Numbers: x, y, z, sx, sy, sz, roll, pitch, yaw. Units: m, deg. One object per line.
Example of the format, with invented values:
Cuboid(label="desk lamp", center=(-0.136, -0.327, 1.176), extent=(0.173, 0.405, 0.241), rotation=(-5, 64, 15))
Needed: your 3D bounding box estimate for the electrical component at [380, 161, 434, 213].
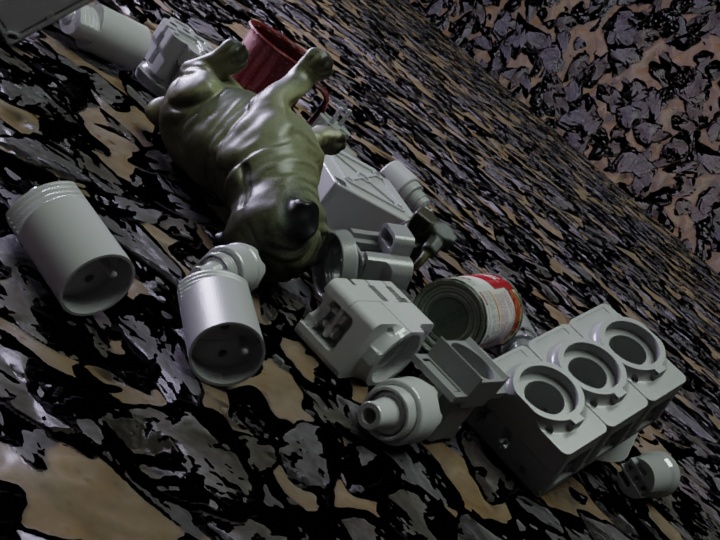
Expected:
Cuboid(label="electrical component", center=(0.051, -0.087, 1.195), extent=(0.078, 0.040, 0.040), rotation=(44, 18, 20))

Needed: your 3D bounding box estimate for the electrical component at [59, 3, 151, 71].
Cuboid(label="electrical component", center=(-0.231, -0.212, 0.951), extent=(0.081, 0.043, 0.043), rotation=(20, 24, -44))

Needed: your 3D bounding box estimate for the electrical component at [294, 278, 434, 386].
Cuboid(label="electrical component", center=(0.007, 0.044, 0.756), extent=(0.055, 0.050, 0.089), rotation=(45, 19, 23))

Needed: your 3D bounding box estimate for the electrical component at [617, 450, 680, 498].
Cuboid(label="electrical component", center=(0.244, 0.174, 0.911), extent=(0.046, 0.040, 0.040), rotation=(6, 35, -50))

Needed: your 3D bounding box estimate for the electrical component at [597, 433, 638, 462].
Cuboid(label="electrical component", center=(0.193, 0.106, 0.914), extent=(0.108, 0.060, 0.108), rotation=(22, 20, -8))

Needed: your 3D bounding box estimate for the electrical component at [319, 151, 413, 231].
Cuboid(label="electrical component", center=(-0.012, -0.063, 0.982), extent=(0.109, 0.056, 0.108), rotation=(26, 21, -35))

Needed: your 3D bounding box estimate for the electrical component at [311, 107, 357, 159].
Cuboid(label="electrical component", center=(-0.035, -0.132, 1.079), extent=(0.047, 0.075, 0.083), rotation=(44, 18, 19))

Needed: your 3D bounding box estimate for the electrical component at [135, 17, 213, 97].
Cuboid(label="electrical component", center=(-0.170, -0.189, 0.990), extent=(0.058, 0.057, 0.078), rotation=(23, 22, -39))

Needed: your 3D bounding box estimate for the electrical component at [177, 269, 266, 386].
Cuboid(label="electrical component", center=(-0.083, 0.027, 0.632), extent=(0.043, 0.043, 0.081), rotation=(28, 19, -28))

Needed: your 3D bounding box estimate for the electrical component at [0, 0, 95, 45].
Cuboid(label="electrical component", center=(-0.266, -0.228, 0.852), extent=(0.061, 0.096, 0.061), rotation=(62, 1, -36))

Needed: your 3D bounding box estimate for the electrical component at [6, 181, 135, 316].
Cuboid(label="electrical component", center=(-0.162, -0.018, 0.590), extent=(0.043, 0.043, 0.081), rotation=(13, 30, -54))

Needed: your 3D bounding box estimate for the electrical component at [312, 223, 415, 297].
Cuboid(label="electrical component", center=(0.000, 0.000, 0.820), extent=(0.057, 0.078, 0.058), rotation=(7, 31, -28))

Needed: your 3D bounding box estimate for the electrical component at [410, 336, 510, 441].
Cuboid(label="electrical component", center=(0.061, 0.083, 0.740), extent=(0.042, 0.063, 0.081), rotation=(47, 20, 26))

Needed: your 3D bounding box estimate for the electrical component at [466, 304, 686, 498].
Cuboid(label="electrical component", center=(0.164, 0.092, 0.815), extent=(0.150, 0.061, 0.089), rotation=(-22, 56, -37))

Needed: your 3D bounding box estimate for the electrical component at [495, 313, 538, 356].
Cuboid(label="electrical component", center=(0.144, 0.068, 0.982), extent=(0.040, 0.040, 0.078), rotation=(31, 19, -21))

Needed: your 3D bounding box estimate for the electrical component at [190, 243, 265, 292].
Cuboid(label="electrical component", center=(-0.089, 0.001, 0.702), extent=(0.035, 0.035, 0.061), rotation=(43, 20, 15))

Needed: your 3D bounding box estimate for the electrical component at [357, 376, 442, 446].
Cuboid(label="electrical component", center=(0.022, 0.090, 0.679), extent=(0.043, 0.043, 0.062), rotation=(46, 20, 25))
